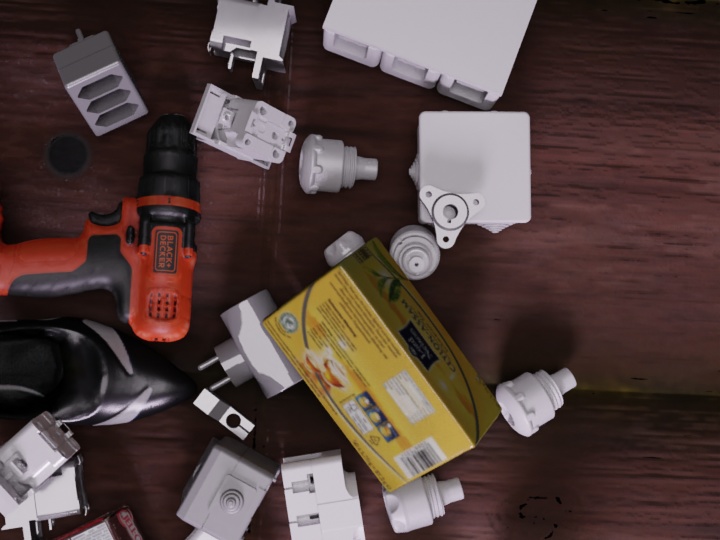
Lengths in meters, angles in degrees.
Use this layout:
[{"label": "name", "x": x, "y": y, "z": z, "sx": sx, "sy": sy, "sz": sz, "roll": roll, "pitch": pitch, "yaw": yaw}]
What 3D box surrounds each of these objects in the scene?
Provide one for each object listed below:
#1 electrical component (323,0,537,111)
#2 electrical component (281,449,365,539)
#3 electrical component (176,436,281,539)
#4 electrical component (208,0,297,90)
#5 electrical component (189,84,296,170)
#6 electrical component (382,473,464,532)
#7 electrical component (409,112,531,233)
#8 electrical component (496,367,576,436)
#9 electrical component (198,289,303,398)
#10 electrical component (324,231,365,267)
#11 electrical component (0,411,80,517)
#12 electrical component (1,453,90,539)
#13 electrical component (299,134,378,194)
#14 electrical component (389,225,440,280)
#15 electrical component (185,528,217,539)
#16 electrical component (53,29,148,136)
[{"label": "electrical component", "x": 0.054, "y": -0.200, "z": 0.868, "sx": 0.150, "sy": 0.061, "sz": 0.089, "roll": 21, "pitch": 84, "yaw": -1}, {"label": "electrical component", "x": -0.027, "y": 0.191, "z": 0.852, "sx": 0.056, "sy": 0.050, "sz": 0.089, "roll": -9, "pitch": 87, "yaw": -2}, {"label": "electrical component", "x": -0.103, "y": 0.168, "z": 0.826, "sx": 0.061, "sy": 0.096, "sz": 0.061, "roll": 29, "pitch": 86, "yaw": 1}, {"label": "electrical component", "x": -0.088, "y": -0.193, "z": 0.873, "sx": 0.064, "sy": 0.042, "sz": 0.081, "roll": 12, "pitch": 86, "yaw": -1}, {"label": "electrical component", "x": -0.088, "y": -0.112, "z": 0.851, "sx": 0.081, "sy": 0.064, "sz": 0.042, "roll": 22, "pitch": 85, "yaw": -43}, {"label": "electrical component", "x": 0.051, "y": 0.182, "z": 0.859, "sx": 0.062, "sy": 0.043, "sz": 0.043, "roll": -15, "pitch": 88, "yaw": -4}, {"label": "electrical component", "x": 0.090, "y": -0.080, "z": 0.871, "sx": 0.100, "sy": 0.048, "sz": 0.099, "roll": 0, "pitch": 87, "yaw": -3}, {"label": "electrical component", "x": 0.144, "y": 0.101, "z": 0.868, "sx": 0.062, "sy": 0.048, "sz": 0.048, "roll": -29, "pitch": 89, "yaw": -10}, {"label": "electrical component", "x": -0.090, "y": 0.068, "z": 0.859, "sx": 0.079, "sy": 0.043, "sz": 0.077, "roll": -29, "pitch": 89, "yaw": -4}, {"label": "electrical component", "x": 0.000, "y": 0.000, "z": 0.871, "sx": 0.035, "sy": 0.035, "sz": 0.061, "roll": -38, "pitch": 91, "yaw": -4}, {"label": "electrical component", "x": -0.243, "y": 0.139, "z": 0.785, "sx": 0.064, "sy": 0.081, "sz": 0.042, "roll": -43, "pitch": 93, "yaw": 3}, {"label": "electrical component", "x": -0.249, "y": 0.174, "z": 0.847, "sx": 0.064, "sy": 0.042, "sz": 0.081, "roll": -8, "pitch": 88, "yaw": -4}, {"label": "electrical component", "x": -0.017, "y": -0.084, "z": 0.870, "sx": 0.062, "sy": 0.048, "sz": 0.048, "roll": 4, "pitch": 87, "yaw": -10}, {"label": "electrical component", "x": 0.044, "y": -0.012, "z": 0.855, "sx": 0.040, "sy": 0.078, "sz": 0.040, "roll": 0, "pitch": 101, "yaw": 1}, {"label": "electrical component", "x": -0.108, "y": 0.247, "z": 0.845, "sx": 0.089, "sy": 0.050, "sz": 0.055, "roll": 42, "pitch": 85, "yaw": 0}, {"label": "electrical component", "x": -0.212, "y": -0.161, "z": 0.859, "sx": 0.047, "sy": 0.065, "sz": 0.076, "roll": -26, "pitch": 59, "yaw": -4}]
